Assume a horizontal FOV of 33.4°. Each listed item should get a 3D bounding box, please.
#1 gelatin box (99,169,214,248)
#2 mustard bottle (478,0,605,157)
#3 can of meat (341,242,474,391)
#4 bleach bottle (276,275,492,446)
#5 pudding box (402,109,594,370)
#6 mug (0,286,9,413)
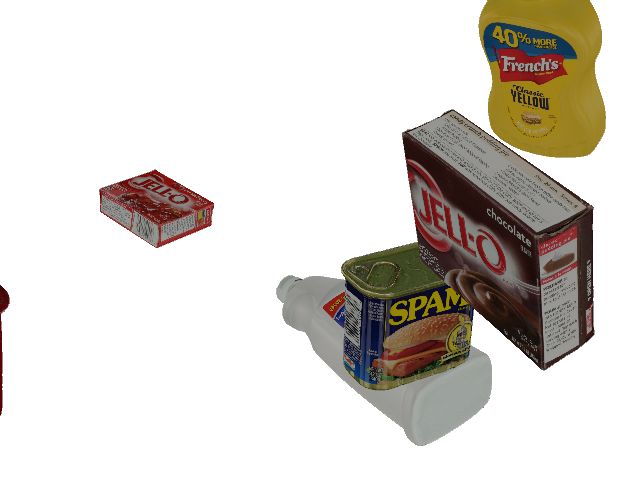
[{"bbox_3d":[-0.161,-0.033,1.045,0.089,0.030,0.073,30,36,31],"label":"gelatin box"},{"bbox_3d":[0.175,-0.153,0.847,0.096,0.058,0.191,20,-33,30],"label":"mustard bottle"},{"bbox_3d":[0.065,0.054,0.782,0.101,0.084,0.058,-13,31,-26],"label":"can of meat"},{"bbox_3d":[0.038,0.094,1.001,0.102,0.068,0.251,-24,34,-32],"label":"bleach bottle"},{"bbox_3d":[0.090,-0.003,0.543,0.039,0.090,0.114,-29,42,-18],"label":"pudding box"},{"bbox_3d":[-0.242,0.076,0.635,0.093,0.081,0.117,19,24,36],"label":"mug"}]
